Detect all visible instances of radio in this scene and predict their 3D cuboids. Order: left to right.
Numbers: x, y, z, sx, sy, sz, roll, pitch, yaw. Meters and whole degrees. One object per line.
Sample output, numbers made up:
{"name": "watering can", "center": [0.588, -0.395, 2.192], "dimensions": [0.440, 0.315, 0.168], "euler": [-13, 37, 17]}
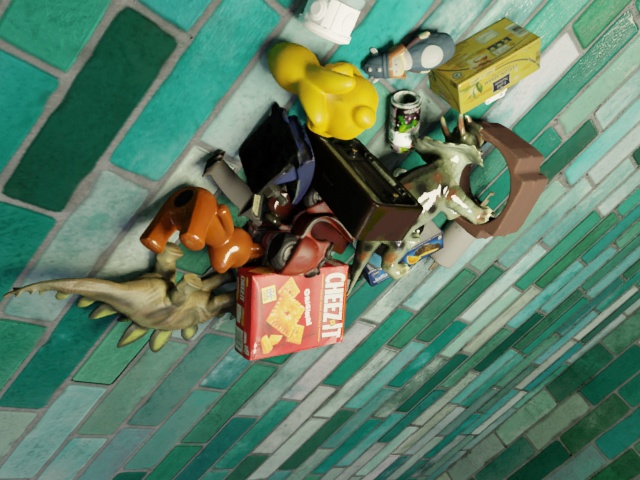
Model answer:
{"name": "radio", "center": [0.061, -0.095, 0.899], "dimensions": [0.131, 0.230, 0.073], "euler": [4, 130, -40]}

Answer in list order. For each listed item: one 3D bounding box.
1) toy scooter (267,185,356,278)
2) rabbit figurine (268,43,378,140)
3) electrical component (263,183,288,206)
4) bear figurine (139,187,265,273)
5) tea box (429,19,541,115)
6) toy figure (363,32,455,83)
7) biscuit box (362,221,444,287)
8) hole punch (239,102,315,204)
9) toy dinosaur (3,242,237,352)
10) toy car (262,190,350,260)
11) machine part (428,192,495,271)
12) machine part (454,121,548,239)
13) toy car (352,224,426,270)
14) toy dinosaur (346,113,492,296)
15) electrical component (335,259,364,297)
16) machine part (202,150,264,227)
{"name": "toy scooter", "center": [-0.002, -0.003, 0.959], "dimensions": [0.135, 0.075, 0.184], "euler": [30, 90, -25]}
{"name": "rabbit figurine", "center": [-0.004, -0.222, 0.802], "dimensions": [0.173, 0.162, 0.122], "euler": [34, 110, -26]}
{"name": "electrical component", "center": [-0.081, -0.102, 0.922], "dimensions": [0.021, 0.094, 0.063], "euler": [-44, 178, 38]}
{"name": "bear figurine", "center": [-0.188, 0.005, 0.912], "dimensions": [0.120, 0.132, 0.195], "euler": [-2, 141, 25]}
{"name": "tea box", "center": [0.288, -0.306, 0.944], "dimensions": [0.170, 0.098, 0.068], "euler": [-30, 140, -3]}
{"name": "toy figure", "center": [0.146, -0.301, 0.887], "dimensions": [0.154, 0.058, 0.064], "euler": [-21, 100, -13]}
{"name": "biscuit box", "center": [0.185, 0.028, 1.238], "dimensions": [0.203, 0.059, 0.062], "euler": [-28, 140, -7]}
{"name": "hole punch", "center": [-0.055, -0.131, 0.865], "dimensions": [0.092, 0.142, 0.116], "euler": [18, 132, -42]}
{"name": "toy dinosaur", "center": [-0.292, 0.110, 0.959], "dimensions": [0.198, 0.105, 0.470], "euler": [-45, 140, 13]}
{"name": "toy car", "center": [-0.020, -0.036, 1.015], "dimensions": [0.202, 0.053, 0.089], "euler": [33, 88, -35]}
{"name": "machine part", "center": [0.334, -0.017, 1.281], "dimensions": [0.079, 0.079, 0.243], "euler": [11, 124, -41]}
{"name": "machine part", "center": [0.339, -0.120, 1.083], "dimensions": [0.087, 0.202, 0.200], "euler": [-8, 133, -31]}
{"name": "toy car", "center": [0.146, -0.003, 1.161], "dimensions": [0.161, 0.109, 0.103], "euler": [-42, 167, -15]}
{"name": "toy dinosaur", "center": [0.162, -0.062, 0.987], "dimensions": [0.405, 0.131, 0.192], "euler": [-39, 111, 7]}
{"name": "electrical component", "center": [0.031, 0.082, 1.199], "dimensions": [0.119, 0.048, 0.075], "euler": [16, 119, -45]}
{"name": "machine part", "center": [-0.139, -0.089, 0.898], "dimensions": [0.039, 0.084, 0.138], "euler": [-17, 138, 26]}
